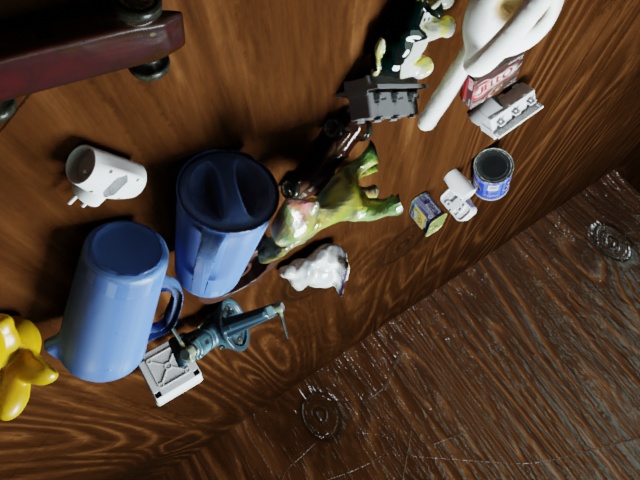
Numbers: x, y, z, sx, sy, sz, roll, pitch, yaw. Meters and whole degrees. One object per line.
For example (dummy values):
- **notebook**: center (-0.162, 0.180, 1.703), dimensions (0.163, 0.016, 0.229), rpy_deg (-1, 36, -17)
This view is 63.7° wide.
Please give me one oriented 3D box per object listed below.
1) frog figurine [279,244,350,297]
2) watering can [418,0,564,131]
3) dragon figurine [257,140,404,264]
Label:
- **frog figurine**: center (-0.017, 0.065, 1.212), dimensions (0.159, 0.125, 0.135), rpy_deg (7, 158, -7)
- **watering can**: center (0.236, -0.297, 0.682), dimensions (0.228, 0.104, 0.342), rpy_deg (-63, -173, -23)
- **dragon figurine**: center (0.002, -0.041, 0.821), dimensions (0.242, 0.122, 0.409), rpy_deg (-28, 177, 2)
